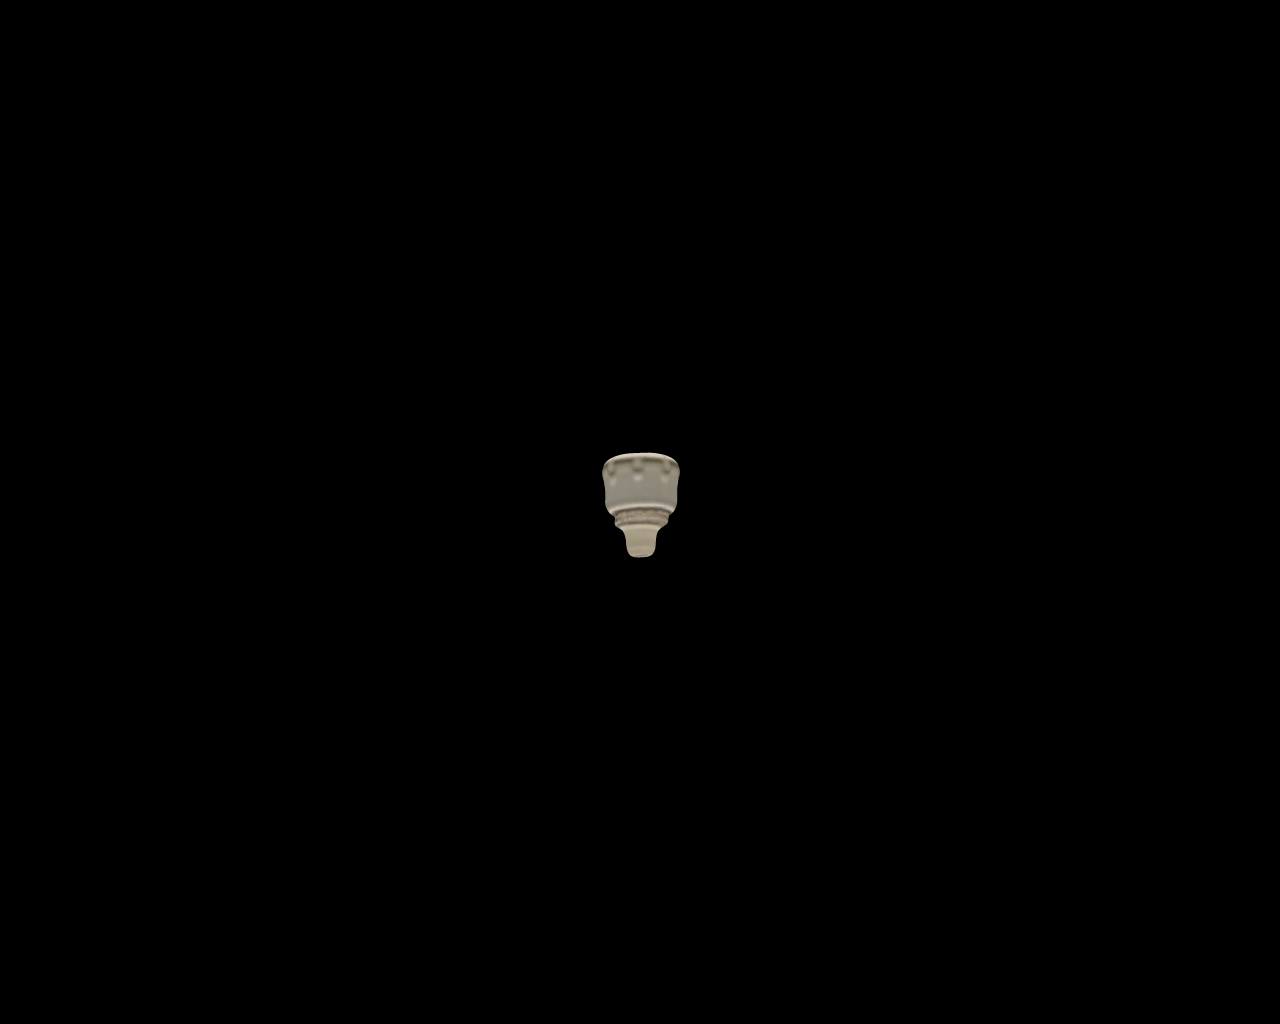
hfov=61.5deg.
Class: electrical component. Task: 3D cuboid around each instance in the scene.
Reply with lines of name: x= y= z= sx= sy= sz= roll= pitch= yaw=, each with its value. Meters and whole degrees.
electrical component: x=0.001 y=-0.003 z=0.650 sx=0.048 sy=0.062 sz=0.048 roll=0 pitch=-12 yaw=0
